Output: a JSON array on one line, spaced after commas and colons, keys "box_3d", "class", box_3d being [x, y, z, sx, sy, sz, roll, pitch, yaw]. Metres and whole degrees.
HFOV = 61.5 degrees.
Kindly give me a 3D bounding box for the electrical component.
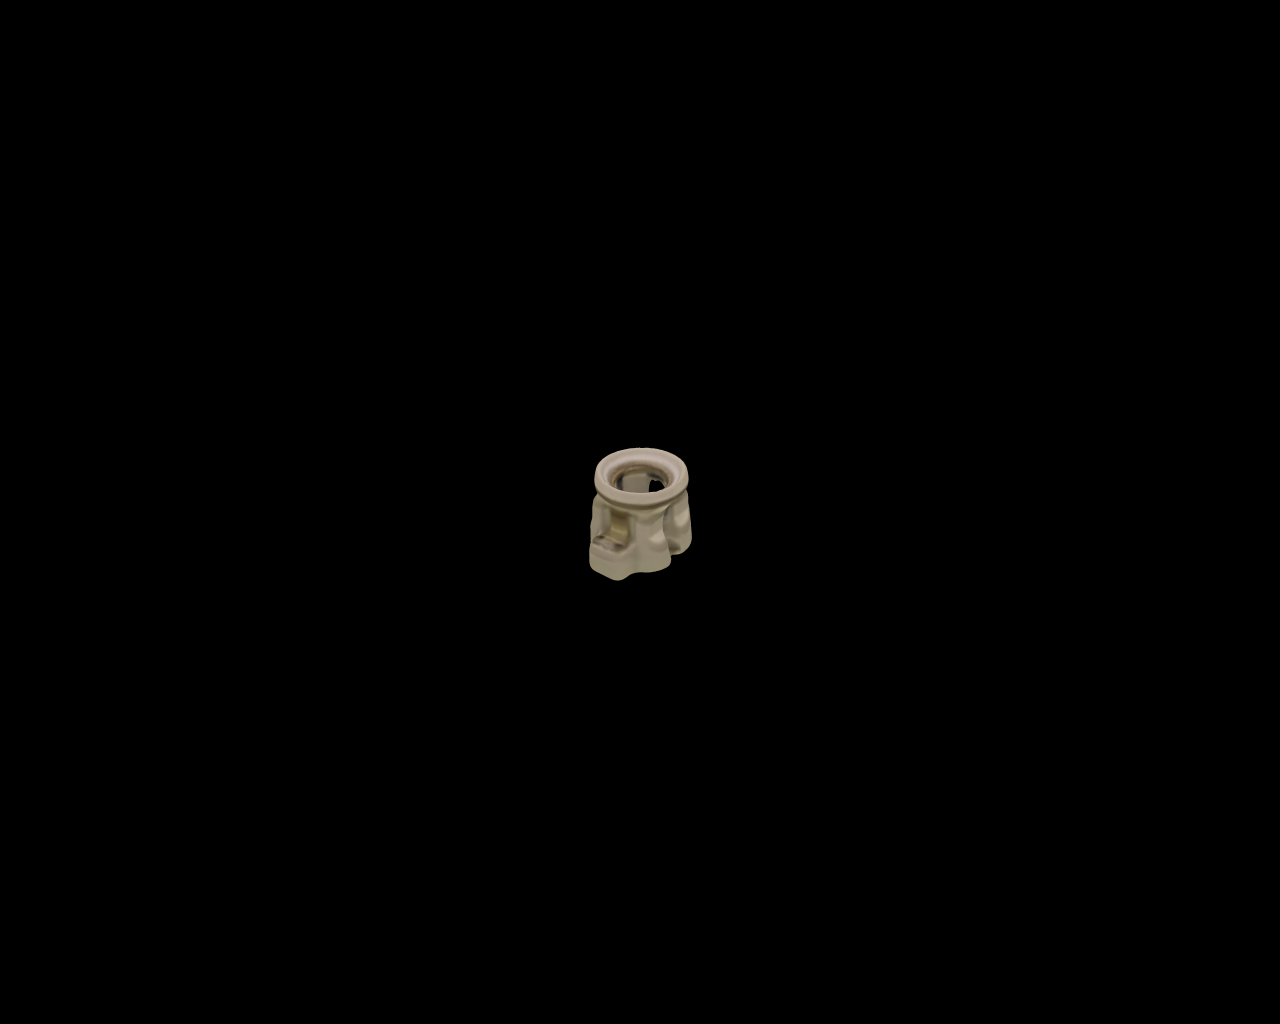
[{"box_3d": [0.001, -0.003, 0.650, 0.058, 0.056, 0.078, 22, 40, 30], "class": "electrical component"}]
